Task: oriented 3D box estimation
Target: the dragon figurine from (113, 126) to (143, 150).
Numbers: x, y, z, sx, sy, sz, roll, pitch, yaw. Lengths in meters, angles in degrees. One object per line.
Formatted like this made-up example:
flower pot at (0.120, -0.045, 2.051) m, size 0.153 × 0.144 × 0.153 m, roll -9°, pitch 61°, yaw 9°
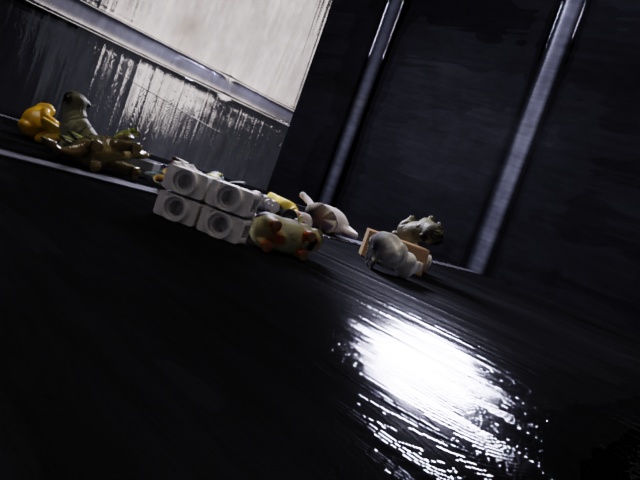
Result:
dragon figurine at (-0.751, -0.333, 1.812) m, size 0.243 × 0.122 × 0.410 m, roll -10°, pitch 4°, yaw -11°

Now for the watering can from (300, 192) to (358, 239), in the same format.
watering can at (0.006, -0.107, 2.133) m, size 0.351 × 0.103 × 0.224 m, roll 37°, pitch 10°, yaw 22°

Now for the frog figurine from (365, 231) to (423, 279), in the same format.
frog figurine at (0.211, 0.041, 1.418) m, size 0.159 × 0.124 × 0.136 m, roll 8°, pitch -14°, yaw -6°
